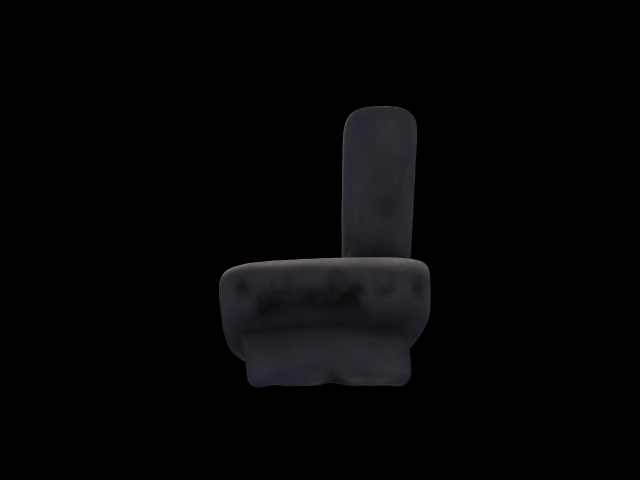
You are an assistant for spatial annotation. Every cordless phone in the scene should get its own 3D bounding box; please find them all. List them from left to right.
[{"bbox_3d":[0.004,0.001,0.400,0.148,0.185,0.094,-1,7,-11],"label":"cordless phone"}]
